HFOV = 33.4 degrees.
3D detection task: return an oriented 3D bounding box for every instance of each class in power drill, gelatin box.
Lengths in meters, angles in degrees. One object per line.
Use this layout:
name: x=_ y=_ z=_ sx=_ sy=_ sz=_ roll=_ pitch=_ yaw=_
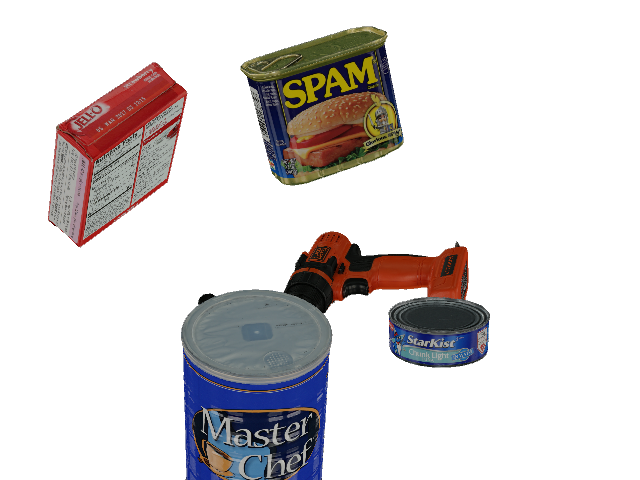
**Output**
power drill: x=0.058 y=0.050 z=1.138 sx=0.188 sy=0.057 sz=0.184 roll=5 pitch=31 yaw=15
gelatin box: x=-0.114 y=-0.047 z=0.593 sx=0.073 sy=0.030 sz=0.089 roll=-42 pitch=-14 yaw=-34

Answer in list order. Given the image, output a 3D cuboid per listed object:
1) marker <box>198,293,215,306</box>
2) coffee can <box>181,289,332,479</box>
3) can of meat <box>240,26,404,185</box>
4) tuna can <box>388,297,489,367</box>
marker: x=-0.097 y=0.075 z=0.958 sx=0.020 sy=0.020 sz=0.121 roll=0 pitch=18 yaw=-10
coffee can: x=-0.046 y=0.121 z=0.758 sx=0.103 sy=0.140 sz=0.103 roll=2 pitch=30 yaw=-1
can of meat: x=0.004 y=-0.095 z=0.753 sx=0.102 sy=0.084 sz=0.057 roll=-19 pitch=23 yaw=-13
tuna can: x=0.101 y=0.078 z=0.910 sx=0.086 sy=0.034 sz=0.086 roll=-1 pitch=16 yaw=0
